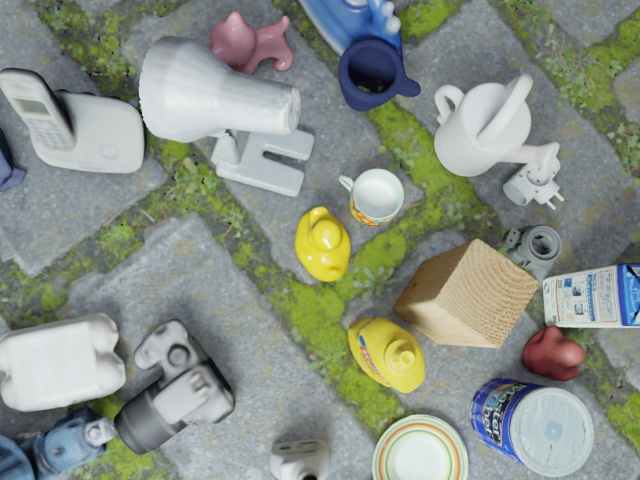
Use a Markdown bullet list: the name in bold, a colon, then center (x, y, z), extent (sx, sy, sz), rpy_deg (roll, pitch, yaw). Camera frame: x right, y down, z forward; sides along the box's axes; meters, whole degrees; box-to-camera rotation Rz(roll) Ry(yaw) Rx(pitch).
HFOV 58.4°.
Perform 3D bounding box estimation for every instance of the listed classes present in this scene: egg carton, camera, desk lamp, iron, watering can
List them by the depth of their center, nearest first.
- **camera**: center (-0.194, 0.190, 0.714), extent (0.137, 0.100, 0.143), rpy_deg (-36, 87, -10)
- **desk lamp**: center (-0.104, -0.152, 0.719), extent (0.203, 0.213, 0.118), rpy_deg (15, 80, -4)
- **egg carton**: center (-0.324, 0.155, 0.721), extent (0.150, 0.069, 0.107), rpy_deg (-13, 83, -8)
- **watering can**: center (0.237, -0.156, 0.768), extent (0.173, 0.194, 0.101), rpy_deg (13, 80, -4)
- **iron**: center (0.057, -0.344, 0.803), extent (0.119, 0.141, 0.258), rpy_deg (-33, 86, -10)

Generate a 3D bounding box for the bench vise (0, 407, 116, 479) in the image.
- **bench vise**: center (-0.344, 0.248, 0.628), extent (0.207, 0.219, 0.121), rpy_deg (-43, 88, -10)

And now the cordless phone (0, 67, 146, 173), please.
- **cordless phone**: center (-0.301, -0.151, 0.711), extent (0.147, 0.185, 0.094), rpy_deg (3, 81, -6)

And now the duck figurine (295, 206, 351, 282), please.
- **duck figurine**: center (0.007, 0.003, 0.773), extent (0.077, 0.086, 0.104), rpy_deg (-14, 83, -8)

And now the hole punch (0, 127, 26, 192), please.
- **hole punch**: center (-0.456, -0.106, 0.734), extent (0.109, 0.091, 0.101), rpy_deg (-23, 85, -9)

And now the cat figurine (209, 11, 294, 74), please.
- **cat figurine**: center (-0.098, -0.274, 0.787), extent (0.128, 0.117, 0.067), rpy_deg (-22, 84, -9)

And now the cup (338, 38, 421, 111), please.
- **cup**: center (0.079, -0.218, 0.810), extent (0.118, 0.095, 0.092), rpy_deg (18, 80, -3)

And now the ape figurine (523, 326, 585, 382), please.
- **ape figurine**: center (0.327, 0.157, 0.783), extent (0.076, 0.092, 0.078), rpy_deg (-3, 82, -7)

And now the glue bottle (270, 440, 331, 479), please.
- **glue bottle**: center (-0.020, 0.274, 0.685), extent (0.078, 0.173, 0.037), rpy_deg (-2, 81, -6)
